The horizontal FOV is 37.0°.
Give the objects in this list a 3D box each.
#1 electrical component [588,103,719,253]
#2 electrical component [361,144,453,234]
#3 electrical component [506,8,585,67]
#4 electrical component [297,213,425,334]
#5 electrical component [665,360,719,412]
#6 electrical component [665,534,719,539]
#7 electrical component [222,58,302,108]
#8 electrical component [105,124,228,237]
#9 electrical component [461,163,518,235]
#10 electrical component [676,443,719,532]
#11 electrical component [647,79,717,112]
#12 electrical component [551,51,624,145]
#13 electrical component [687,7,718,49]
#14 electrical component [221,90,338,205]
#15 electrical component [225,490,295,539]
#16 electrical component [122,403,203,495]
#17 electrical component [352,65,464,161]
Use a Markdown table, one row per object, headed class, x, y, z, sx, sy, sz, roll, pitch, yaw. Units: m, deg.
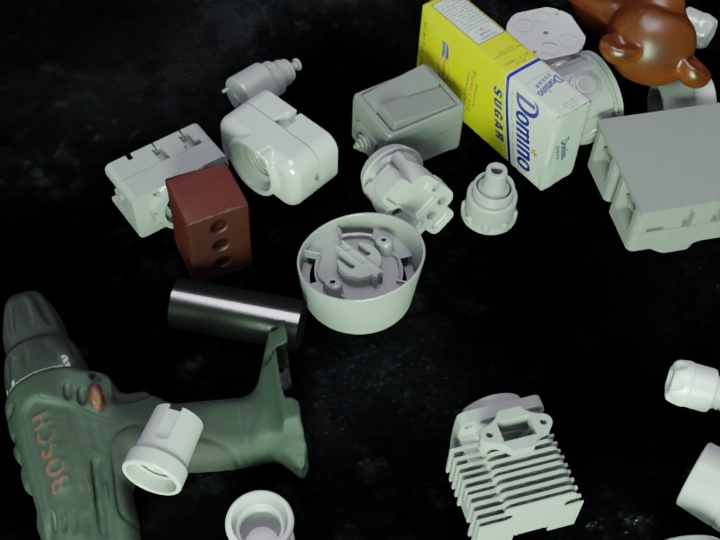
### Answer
| class | x | y | z | sx | sy | sz | roll | pitch | yaw |
| --- | --- | --- | --- | --- | --- | --- | --- | --- | --- |
| electrical component | 0.303 | -0.083 | 0.922 | 0.186 | 0.060 | 0.105 | -9 | 54 | -9 |
| electrical component | 0.036 | -0.068 | 0.898 | 0.058 | 0.078 | 0.057 | -48 | 47 | 14 |
| electrical component | 0.171 | -0.204 | 1.014 | 0.080 | 0.051 | 0.080 | 1 | 53 | -2 |
| electrical component | 0.000 | 0.000 | 0.847 | 0.099 | 0.064 | 0.099 | 1 | 53 | -1 |
| electrical component | 0.263 | 0.090 | 0.808 | 0.061 | 0.035 | 0.035 | 15 | 54 | 6 |
| electrical component | 0.223 | 0.208 | 0.713 | 0.066 | 0.048 | 0.055 | 0 | 61 | -2 |
| electrical component | -0.087 | -0.172 | 0.987 | 0.078 | 0.040 | 0.040 | -35 | 62 | -25 |
| electrical component | -0.158 | -0.073 | 0.904 | 0.089 | 0.050 | 0.055 | -29 | 59 | -22 |
| electrical component | 0.111 | -0.063 | 0.899 | 0.048 | 0.062 | 0.048 | 1 | 54 | -1 |
| electrical component | 0.254 | 0.153 | 0.749 | 0.047 | 0.055 | 0.055 | 29 | 57 | 23 |
| electrical component | 0.291 | -0.149 | 0.976 | 0.047 | 0.055 | 0.055 | -5 | 54 | -1 |
| electrical component | 0.195 | -0.150 | 0.958 | 0.051 | 0.080 | 0.080 | -23 | 57 | -11 |
| electrical component | 0.318 | -0.243 | 1.059 | 0.061 | 0.035 | 0.035 | 32 | 58 | 23 |
| electrical component | -0.073 | -0.103 | 0.928 | 0.095 | 0.053 | 0.059 | 37 | 60 | 23 |
| electrical component | -0.066 | 0.178 | 0.717 | 0.045 | 0.055 | 0.045 | 1 | 53 | -1 |
| electrical component | -0.125 | 0.114 | 0.689 | 0.040 | 0.040 | 0.046 | 14 | 53 | 9 |
| electrical component | 0.036 | -0.132 | 0.949 | 0.096 | 0.061 | 0.061 | -25 | 58 | -19 |
